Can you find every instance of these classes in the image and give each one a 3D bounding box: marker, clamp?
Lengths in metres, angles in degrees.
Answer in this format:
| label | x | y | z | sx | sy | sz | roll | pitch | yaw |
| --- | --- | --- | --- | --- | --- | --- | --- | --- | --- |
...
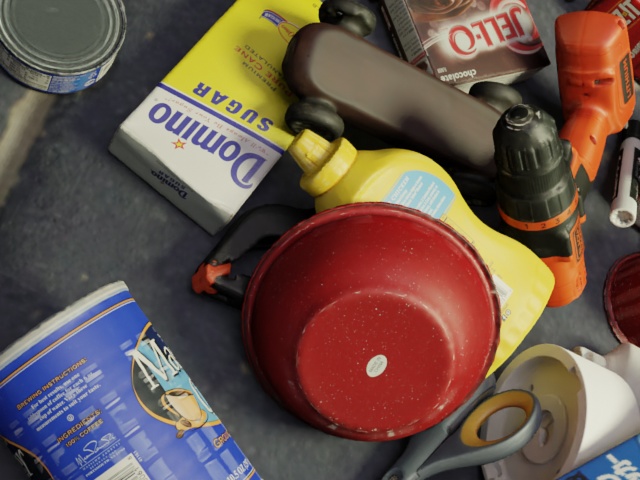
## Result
| label | x | y | z | sx | sy | sz | roll | pitch | yaw |
| --- | --- | --- | --- | --- | --- | --- | --- | --- | --- |
| marker | 0.238 | -0.055 | 0.822 | 0.020 | 0.020 | 0.121 | 33 | 44 | -9 |
| clamp | -0.005 | 0.001 | 0.708 | 0.171 | 0.039 | 0.120 | -1 | 65 | -31 |

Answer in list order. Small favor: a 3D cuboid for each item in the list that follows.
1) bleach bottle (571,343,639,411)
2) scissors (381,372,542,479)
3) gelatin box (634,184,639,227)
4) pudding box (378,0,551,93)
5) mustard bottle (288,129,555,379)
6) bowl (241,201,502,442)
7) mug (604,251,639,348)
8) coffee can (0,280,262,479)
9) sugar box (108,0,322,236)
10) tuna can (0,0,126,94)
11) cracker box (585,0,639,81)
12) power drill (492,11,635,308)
| label | x | y | z | sx | sy | sz | roll | pitch | yaw |
| --- | --- | --- | --- | --- | --- | --- | --- | --- | --- |
| bleach bottle | 0.291 | 0.132 | 0.772 | 0.250 | 0.068 | 0.102 | 24 | 51 | -9 |
| scissors | 0.067 | 0.150 | 0.662 | 0.201 | 0.096 | 0.016 | -52 | 128 | -31 |
| gelatin box | 0.276 | -0.058 | 0.826 | 0.030 | 0.073 | 0.089 | 35 | 62 | 4 |
| pudding box | 0.110 | -0.159 | 0.813 | 0.113 | 0.039 | 0.090 | -17 | 80 | -26 |
| mustard bottle | 0.055 | -0.001 | 0.680 | 0.191 | 0.058 | 0.096 | 42 | 82 | -14 |
| bowl | 0.031 | 0.062 | 0.637 | 0.162 | 0.055 | 0.162 | 0 | 110 | 1 |
| mug | 0.274 | 0.029 | 0.791 | 0.093 | 0.082 | 0.117 | 19 | 65 | -16 |
| coffee can | -0.111 | 0.108 | 0.586 | 0.102 | 0.103 | 0.140 | -35 | 87 | -29 |
| sugar box | -0.051 | -0.098 | 0.719 | 0.093 | 0.048 | 0.176 | 39 | 60 | -6 |
| tuna can | -0.171 | -0.138 | 0.689 | 0.086 | 0.034 | 0.086 | 8 | 69 | -20 |
| cracker box | 0.347 | -0.174 | 0.901 | 0.213 | 0.072 | 0.164 | 42 | 61 | -3 |
| power drill | 0.170 | -0.072 | 0.748 | 0.057 | 0.184 | 0.187 | 10 | 56 | 26 |
